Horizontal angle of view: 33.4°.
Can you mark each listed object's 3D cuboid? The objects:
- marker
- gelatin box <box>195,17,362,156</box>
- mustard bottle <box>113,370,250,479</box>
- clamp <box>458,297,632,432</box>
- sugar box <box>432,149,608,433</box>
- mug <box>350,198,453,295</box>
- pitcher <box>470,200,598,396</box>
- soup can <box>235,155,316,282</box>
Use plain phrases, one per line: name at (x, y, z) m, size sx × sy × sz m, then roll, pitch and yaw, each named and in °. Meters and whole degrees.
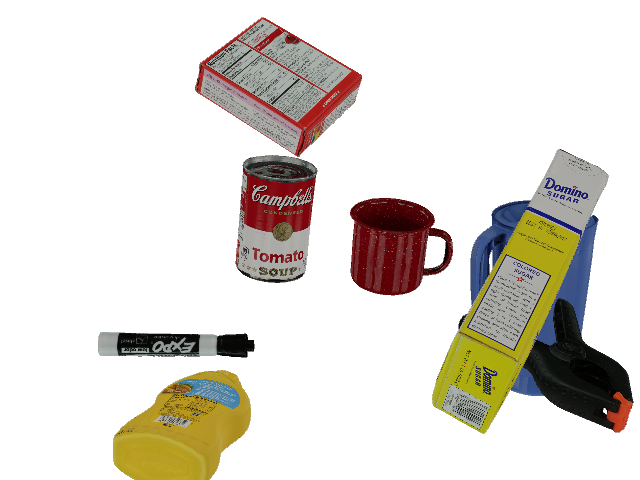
marker at (-0.112, 0.081, 0.833) m, size 0.121 × 0.020 × 0.020 m, roll 0°, pitch 0°, yaw 3°
gelatin box at (-0.028, -0.106, 0.726) m, size 0.089 × 0.030 × 0.073 m, roll 32°, pitch 51°, yaw 13°
mustard bottle at (-0.122, 0.176, 1.057) m, size 0.096 × 0.058 × 0.191 m, roll 7°, pitch 18°, yaw 15°
clamp at (0.215, 0.101, 0.927) m, size 0.120 × 0.039 × 0.172 m, roll -18°, pitch 39°, yaw -29°
sugar box at (0.133, 0.031, 0.702) m, size 0.048 × 0.176 × 0.093 m, roll 28°, pitch -35°, yaw 13°
mug at (0.088, 0.009, 1.185) m, size 0.117 × 0.081 × 0.093 m, roll 5°, pitch 26°, yaw 3°
pitcher at (0.276, 0.077, 1.393) m, size 0.149 × 0.243 × 0.144 m, roll 5°, pitch 20°, yaw 16°
soup can at (-0.042, -0.020, 0.985) m, size 0.068 × 0.102 × 0.068 m, roll 5°, pitch 22°, yaw -2°
